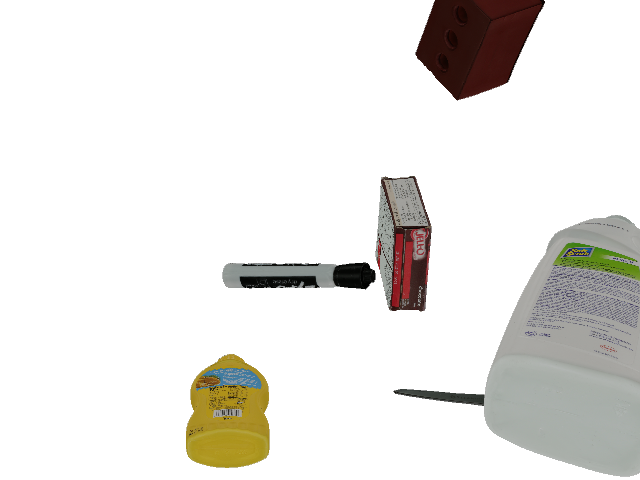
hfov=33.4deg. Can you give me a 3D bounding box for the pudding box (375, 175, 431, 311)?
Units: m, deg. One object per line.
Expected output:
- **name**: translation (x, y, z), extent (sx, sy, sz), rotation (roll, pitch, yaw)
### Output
- **pudding box**: translation (0.078, 0.001, 1.014), extent (0.039, 0.090, 0.113), rotation (0, 28, -6)

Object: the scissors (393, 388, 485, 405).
- **scissors**: translation (0.171, 0.132, 0.934), extent (0.202, 0.016, 0.096), rotation (13, 29, 11)

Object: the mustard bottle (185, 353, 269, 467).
- **mustard bottle**: translation (-0.111, 0.196, 1.297), extent (0.096, 0.058, 0.191), rotation (-2, 27, -2)

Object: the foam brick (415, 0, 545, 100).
- **foam brick**: translation (0.109, -0.146, 0.740), extent (0.051, 0.053, 0.078), rotation (-24, -28, -28)

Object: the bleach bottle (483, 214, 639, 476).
- **bleach bottle**: translation (0.183, 0.047, 0.696), extent (0.103, 0.068, 0.250), rotation (14, 29, 18)

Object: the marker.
- **marker**: translation (-0.016, 0.026, 0.779), extent (0.121, 0.020, 0.020), rotation (-1, 0, 28)
